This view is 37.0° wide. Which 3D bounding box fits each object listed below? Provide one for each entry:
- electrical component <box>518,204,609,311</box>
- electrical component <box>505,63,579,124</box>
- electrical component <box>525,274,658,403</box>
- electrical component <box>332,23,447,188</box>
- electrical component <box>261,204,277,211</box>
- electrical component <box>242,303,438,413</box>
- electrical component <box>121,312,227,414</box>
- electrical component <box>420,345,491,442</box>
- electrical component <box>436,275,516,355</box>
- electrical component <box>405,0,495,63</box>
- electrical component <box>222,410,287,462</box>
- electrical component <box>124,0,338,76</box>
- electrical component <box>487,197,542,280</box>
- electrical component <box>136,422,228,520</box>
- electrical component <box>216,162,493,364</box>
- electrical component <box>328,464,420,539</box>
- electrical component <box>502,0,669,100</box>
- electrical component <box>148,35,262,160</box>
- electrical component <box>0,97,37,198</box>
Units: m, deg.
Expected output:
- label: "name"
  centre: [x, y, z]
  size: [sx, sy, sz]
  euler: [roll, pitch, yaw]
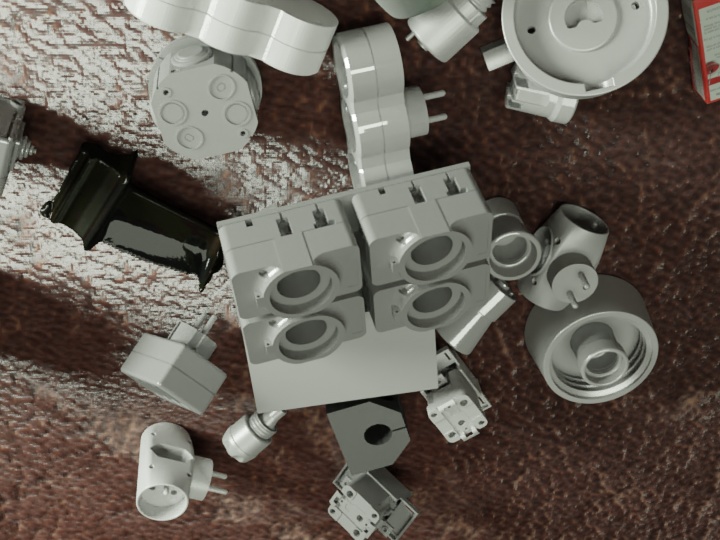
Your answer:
- label: "electrical component"
  centre: [0.165, 0.000, 0.853]
  size: [0.044, 0.079, 0.077]
  euler: [16, 120, -17]
- label: "electrical component"
  centre: [0.133, -0.131, 0.787]
  size: [0.046, 0.040, 0.040]
  euler: [10, 122, -7]
- label: "electrical component"
  centre: [0.200, 0.065, 0.914]
  size: [0.108, 0.060, 0.108]
  euler: [-3, 124, -5]
- label: "electrical component"
  centre: [0.027, -0.112, 0.776]
  size: [0.074, 0.052, 0.138]
  euler: [-14, 125, -8]
- label: "electrical component"
  centre: [-0.070, -0.012, 0.831]
  size: [0.066, 0.048, 0.055]
  euler: [-31, 137, -26]
- label: "electrical component"
  centre: [-0.017, 0.054, 0.876]
  size: [0.150, 0.061, 0.089]
  euler: [-8, 125, -2]
- label: "electrical component"
  centre: [-0.141, 0.067, 0.868]
  size: [0.047, 0.083, 0.075]
  euler: [40, 73, -28]
- label: "electrical component"
  centre: [0.079, 0.109, 0.926]
  size: [0.042, 0.063, 0.081]
  euler: [-31, 122, 12]
- label: "electrical component"
  centre: [0.097, 0.033, 0.891]
  size: [0.044, 0.044, 0.065]
  euler: [36, 108, -27]
- label: "electrical component"
  centre: [0.069, -0.179, 0.744]
  size: [0.078, 0.040, 0.040]
  euler: [-41, 119, 19]
- label: "electrical component"
  centre: [-0.089, 0.139, 0.942]
  size: [0.061, 0.035, 0.035]
  euler: [-41, 119, 16]
- label: "electrical component"
  centre: [-0.078, -0.186, 0.712]
  size: [0.138, 0.052, 0.073]
  euler: [16, 120, -17]
- label: "electrical component"
  centre: [0.112, -0.028, 0.837]
  size: [0.044, 0.065, 0.044]
  euler: [-3, 124, -5]
- label: "electrical component"
  centre: [-0.153, 0.178, 0.933]
  size: [0.079, 0.077, 0.043]
  euler: [17, 120, -18]
- label: "electrical component"
  centre: [0.000, 0.000, 0.783]
  size: [0.186, 0.060, 0.105]
  euler: [-14, 140, -8]
- label: "electrical component"
  centre: [0.008, 0.210, 0.977]
  size: [0.081, 0.064, 0.042]
  euler: [41, 116, 17]
- label: "electrical component"
  centre: [0.151, -0.168, 0.735]
  size: [0.108, 0.060, 0.108]
  euler: [0, 91, 8]
- label: "electrical component"
  centre: [-0.108, -0.121, 0.753]
  size: [0.080, 0.051, 0.080]
  euler: [-4, 124, -5]
- label: "electrical component"
  centre: [-0.276, -0.087, 0.747]
  size: [0.096, 0.061, 0.061]
  euler: [15, 121, -17]
